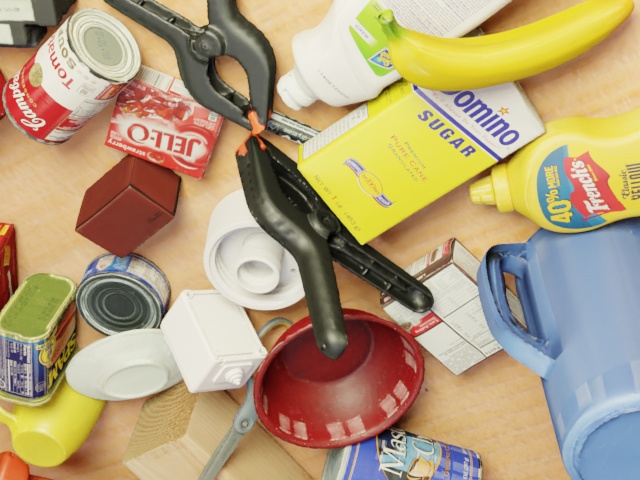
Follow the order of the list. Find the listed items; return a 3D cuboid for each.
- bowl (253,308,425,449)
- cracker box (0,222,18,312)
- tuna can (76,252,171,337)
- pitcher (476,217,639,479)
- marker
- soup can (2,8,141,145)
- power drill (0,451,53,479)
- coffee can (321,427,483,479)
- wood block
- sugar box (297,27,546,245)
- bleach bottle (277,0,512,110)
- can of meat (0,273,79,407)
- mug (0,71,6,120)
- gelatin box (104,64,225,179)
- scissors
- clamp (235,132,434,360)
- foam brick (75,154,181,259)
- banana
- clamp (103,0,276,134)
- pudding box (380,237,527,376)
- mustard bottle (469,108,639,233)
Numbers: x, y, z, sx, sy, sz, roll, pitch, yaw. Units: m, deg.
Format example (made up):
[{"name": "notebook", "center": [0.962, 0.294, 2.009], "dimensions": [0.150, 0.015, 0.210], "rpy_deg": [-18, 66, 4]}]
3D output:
[{"name": "bowl", "center": [0.013, 0.118, 0.990], "dimensions": [0.162, 0.055, 0.162], "rpy_deg": [-7, 125, -10]}, {"name": "cracker box", "center": [-0.401, 0.044, 1.020], "dimensions": [0.213, 0.072, 0.164], "rpy_deg": [10, 129, 0]}, {"name": "tuna can", "center": [-0.187, 0.054, 1.015], "dimensions": [0.086, 0.033, 0.086], "rpy_deg": [5, 127, 6]}, {"name": "pitcher", "center": [0.220, 0.085, 0.839], "dimensions": [0.149, 0.242, 0.145], "rpy_deg": [-23, 117, 18]}, {"name": "marker", "center": [-0.014, -0.088, 0.889], "dimensions": [0.121, 0.020, 0.020], "rpy_deg": [22, 127, -8]}, {"name": "soup can", "center": [-0.197, -0.129, 0.849], "dimensions": [0.068, 0.068, 0.102], "rpy_deg": [41, 131, -20]}, {"name": "power drill", "center": [-0.254, 0.278, 1.124], "dimensions": [0.187, 0.057, 0.185], "rpy_deg": [24, 157, -17]}, {"name": "coffee can", "center": [0.078, 0.242, 1.068], "dimensions": [0.140, 0.102, 0.103], "rpy_deg": [18, 127, -4]}, {"name": "wood block", "center": [-0.095, 0.247, 1.109], "dimensions": [0.090, 0.090, 0.206], "rpy_deg": [-27, 118, 27]}, {"name": "sugar box", "center": [0.079, -0.080, 0.848], "dimensions": [0.176, 0.048, 0.093], "rpy_deg": [-32, 116, 20]}, {"name": "bleach bottle", "center": [0.060, -0.179, 0.782], "dimensions": [0.251, 0.068, 0.102], "rpy_deg": [-33, 115, 31]}, {"name": "can of meat", "center": [-0.269, 0.092, 1.015], "dimensions": [0.057, 0.102, 0.084], "rpy_deg": [13, 125, 4]}, {"name": "mug", "center": [-0.316, -0.124, 0.878], "dimensions": [0.082, 0.093, 0.117], "rpy_deg": [-31, 80, 23]}, {"name": "gelatin box", "center": [-0.128, -0.098, 0.893], "dimensions": [0.089, 0.030, 0.073], "rpy_deg": [21, 127, -6]}, {"name": "scissors", "center": [-0.054, 0.173, 1.033], "dimensions": [0.096, 0.016, 0.202], "rpy_deg": [17, 96, -23]}, {"name": "clamp", "center": [-0.006, 0.001, 0.874], "dimensions": [0.210, 0.164, 0.036], "rpy_deg": [49, 121, 6]}, {"name": "foam brick", "center": [-0.167, -0.031, 0.932], "dimensions": [0.078, 0.051, 0.053], "rpy_deg": [-34, 126, 30]}, {"name": "banana", "center": [0.129, -0.138, 0.760], "dimensions": [0.197, 0.037, 0.070], "rpy_deg": [-10, 154, -18]}, {"name": "clamp", "center": [-0.080, -0.165, 0.826], "dimensions": [0.120, 0.039, 0.171], "rpy_deg": [-29, 111, 32]}, {"name": "pudding box", "center": [0.123, 0.062, 0.968], "dimensions": [0.090, 0.039, 0.113], "rpy_deg": [-36, 116, 29]}, {"name": "mustard bottle", "center": [0.215, -0.054, 0.852], "dimensions": [0.192, 0.058, 0.096], "rpy_deg": [-9, 123, 16]}]
